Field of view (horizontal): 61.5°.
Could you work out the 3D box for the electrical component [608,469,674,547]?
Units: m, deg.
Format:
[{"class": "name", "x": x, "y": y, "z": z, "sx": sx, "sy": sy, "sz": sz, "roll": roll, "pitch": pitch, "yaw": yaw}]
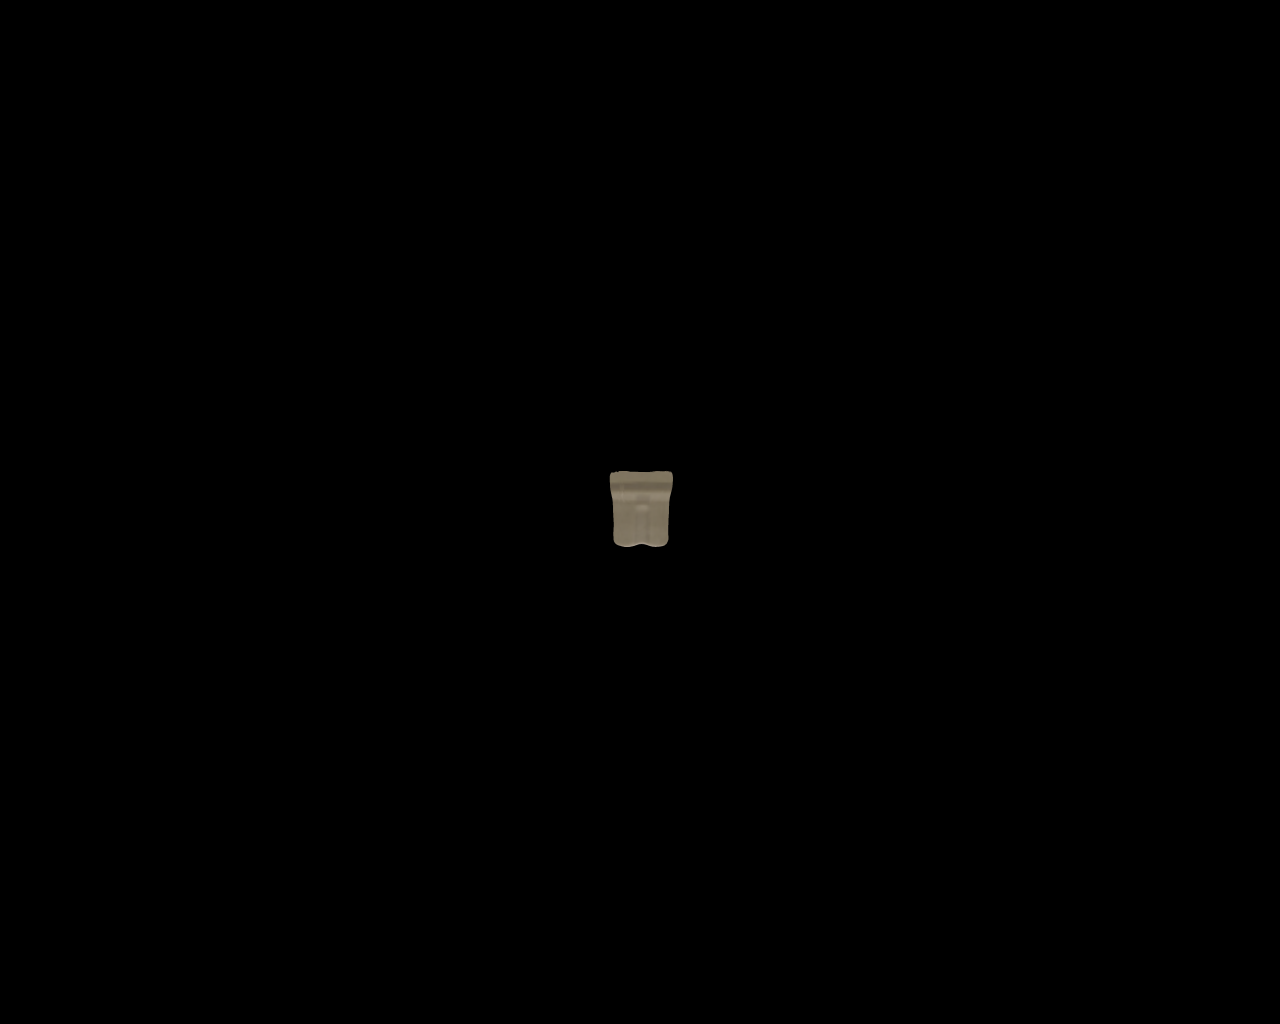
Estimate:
[{"class": "electrical component", "x": 0.001, "y": -0.003, "z": 0.650, "sx": 0.040, "sy": 0.046, "sz": 0.040, "roll": 0, "pitch": 0, "yaw": 0}]
